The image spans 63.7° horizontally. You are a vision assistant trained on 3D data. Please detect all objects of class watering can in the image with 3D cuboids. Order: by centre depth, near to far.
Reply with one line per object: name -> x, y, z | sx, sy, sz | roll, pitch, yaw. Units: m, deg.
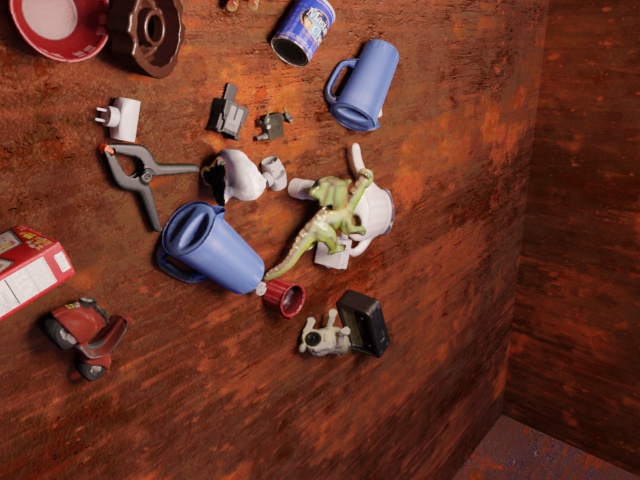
watering can -> 0.144, -0.121, 1.575 | 0.225, 0.104, 0.344 | -9, 109, -50

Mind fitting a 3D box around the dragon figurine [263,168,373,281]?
dragon figurine -> 0.004, -0.069, 1.367 | 0.415, 0.123, 0.237 | -34, 138, -28

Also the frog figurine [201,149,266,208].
frog figurine -> -0.171, -0.142, 1.162 | 0.160, 0.139, 0.120 | -9, 126, -48
